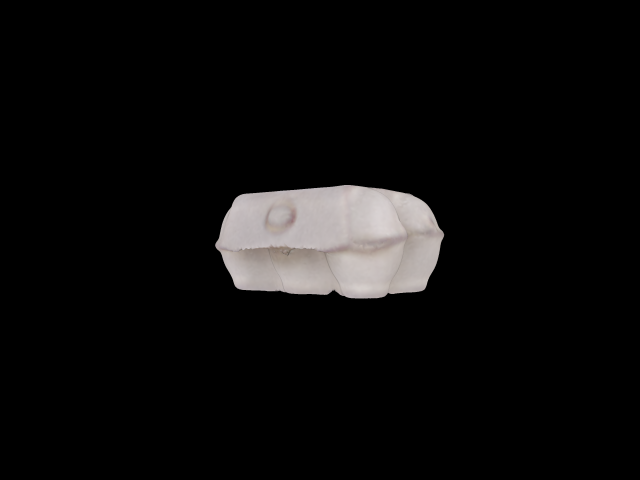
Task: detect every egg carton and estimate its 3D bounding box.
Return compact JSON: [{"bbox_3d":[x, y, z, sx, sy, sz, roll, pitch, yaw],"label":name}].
[{"bbox_3d":[0.004,0.001,0.400,0.149,0.069,0.108,0,0,38],"label":"egg carton"}]
